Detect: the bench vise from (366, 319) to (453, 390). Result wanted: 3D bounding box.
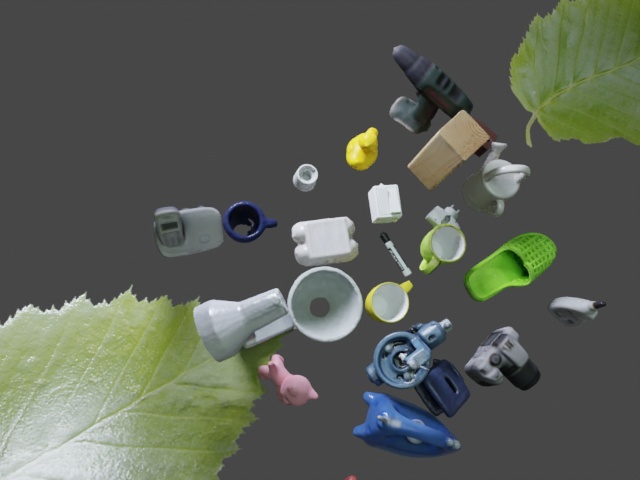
[{"bbox_3d":[0.200,0.226,1.221,0.121,0.219,0.208,38,73,0],"label":"bench vise"}]

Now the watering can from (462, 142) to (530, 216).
[{"bbox_3d":[0.424,-0.149,1.371,0.101,0.194,0.173,-19,81,-15],"label":"watering can"}]

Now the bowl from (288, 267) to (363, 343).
[{"bbox_3d":[0.007,0.147,1.278,0.167,0.074,0.167,3,76,-11],"label":"bowl"}]

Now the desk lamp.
[{"bbox_3d":[-0.149,0.162,1.170,0.203,0.213,0.118,-23,82,-15],"label":"desk lamp"}]

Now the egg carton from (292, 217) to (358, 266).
[{"bbox_3d":[0.012,0.005,1.316,0.150,0.069,0.107,-8,78,-13],"label":"egg carton"}]

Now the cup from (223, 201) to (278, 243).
[{"bbox_3d":[-0.157,-0.031,1.278,0.118,0.095,0.092,1,76,-11],"label":"cup"}]

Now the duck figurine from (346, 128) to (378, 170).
[{"bbox_3d":[0.109,-0.224,1.383,0.077,0.086,0.105,27,73,-3],"label":"duck figurine"}]

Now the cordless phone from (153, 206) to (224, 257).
[{"bbox_3d":[-0.277,-0.032,1.206,0.148,0.185,0.094,-14,79,-14],"label":"cordless phone"}]

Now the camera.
[{"bbox_3d":[0.433,0.290,1.315,0.137,0.100,0.143,45,73,2],"label":"camera"}]

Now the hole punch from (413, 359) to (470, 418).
[{"bbox_3d":[0.277,0.328,1.279,0.101,0.091,0.108,-34,85,-17],"label":"hole punch"}]

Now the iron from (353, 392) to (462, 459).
[{"bbox_3d":[0.210,0.410,1.220,0.258,0.141,0.119,19,74,-6],"label":"iron"}]

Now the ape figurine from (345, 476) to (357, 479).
[{"bbox_3d":[0.072,0.533,1.188,0.076,0.092,0.078,0,76,-11],"label":"ape figurine"}]

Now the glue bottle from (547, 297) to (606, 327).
[{"bbox_3d":[0.612,0.163,1.344,0.078,0.173,0.037,42,73,1],"label":"glue bottle"}]

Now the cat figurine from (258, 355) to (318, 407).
[{"bbox_3d":[-0.067,0.300,1.203,0.067,0.117,0.128,-43,87,-17],"label":"cat figurine"}]

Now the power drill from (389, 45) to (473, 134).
[{"bbox_3d":[0.244,-0.347,1.376,0.229,0.208,0.076,33,73,-2],"label":"power drill"}]
